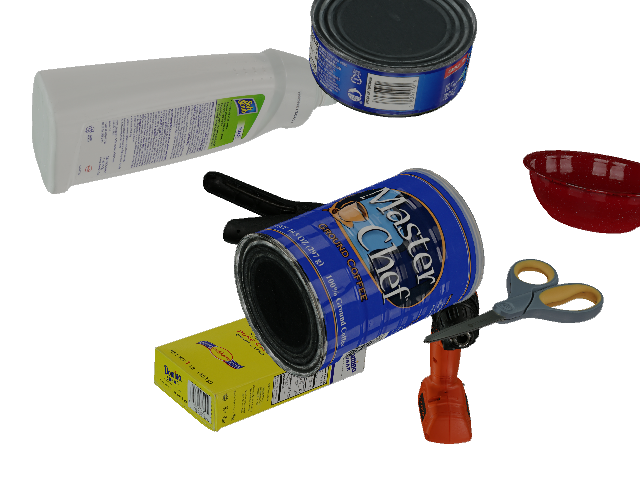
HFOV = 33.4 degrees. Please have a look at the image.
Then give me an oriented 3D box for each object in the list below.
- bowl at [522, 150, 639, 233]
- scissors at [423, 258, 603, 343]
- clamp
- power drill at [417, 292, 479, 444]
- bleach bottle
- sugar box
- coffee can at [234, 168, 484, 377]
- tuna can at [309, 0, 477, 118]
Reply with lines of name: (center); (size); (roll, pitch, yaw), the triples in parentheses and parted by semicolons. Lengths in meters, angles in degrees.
bowl: (0.289, -0.048, 1.121); (0.162, 0.055, 0.162); (6, 20, -2)
scissors: (0.157, 0.051, 0.937); (0.201, 0.016, 0.096); (-4, 33, -25)
clamp: (-0.023, -0.017, 1.143); (0.209, 0.036, 0.164); (14, 20, -12)
power drill: (0.140, 0.122, 1.151); (0.057, 0.188, 0.184); (2, 23, 2)
bleach bottle: (-0.103, -0.105, 0.872); (0.250, 0.068, 0.103); (-11, -31, -23)
sugar box: (-0.052, 0.107, 0.967); (0.175, 0.048, 0.093); (-19, 36, -37)
coffee can: (0.027, 0.020, 0.733); (0.140, 0.103, 0.103); (-23, 12, -30)
tuna can: (0.037, -0.103, 0.557); (0.086, 0.086, 0.034); (0, -43, -4)
